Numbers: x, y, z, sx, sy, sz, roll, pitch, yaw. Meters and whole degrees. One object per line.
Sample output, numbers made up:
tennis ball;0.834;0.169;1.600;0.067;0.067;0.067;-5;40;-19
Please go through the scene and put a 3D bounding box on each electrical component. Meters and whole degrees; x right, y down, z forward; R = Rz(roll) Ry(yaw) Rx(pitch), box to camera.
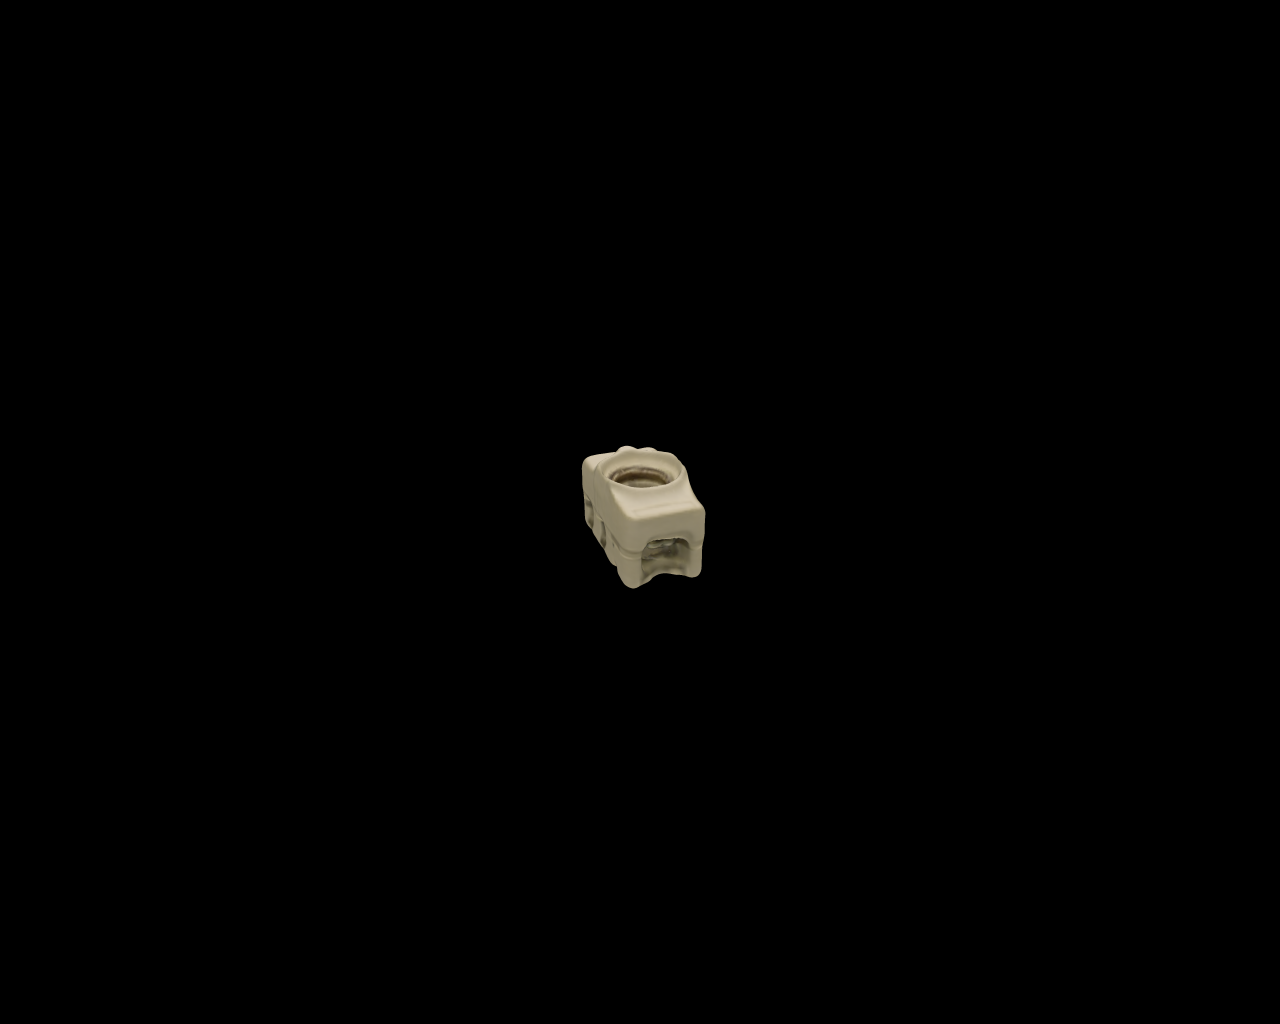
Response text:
electrical component;0.001;-0.003;0.650;0.050;0.055;0.090;-9;30;-16
